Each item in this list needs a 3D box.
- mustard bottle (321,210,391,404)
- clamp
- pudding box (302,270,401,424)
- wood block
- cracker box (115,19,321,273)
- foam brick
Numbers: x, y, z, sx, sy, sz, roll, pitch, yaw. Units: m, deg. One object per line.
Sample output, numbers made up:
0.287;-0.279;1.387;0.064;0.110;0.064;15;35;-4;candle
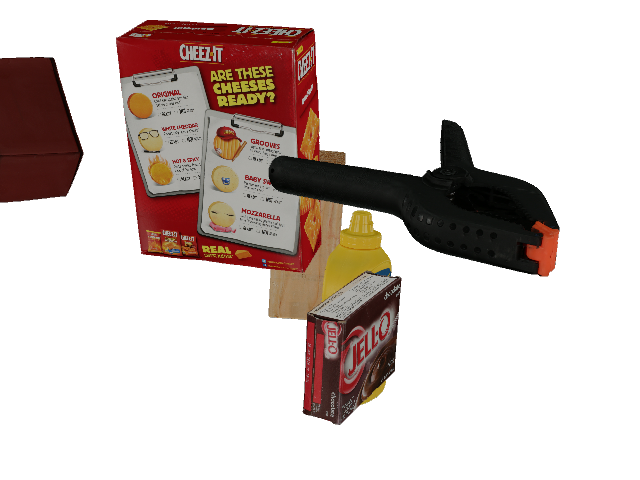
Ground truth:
0.036;0.065;1.070;0.058;0.192;0.096;11;16;31;mustard bottle
0.072;-0.029;0.706;0.164;0.036;0.210;-12;29;-22;clamp
0.027;0.084;0.869;0.039;0.090;0.113;12;22;22;pudding box
-0.018;-0.008;1.399;0.090;0.206;0.091;4;25;-1;wood block
-0.086;-0.085;0.964;0.164;0.214;0.072;6;28;15;cracker box
-0.190;-0.070;0.678;0.051;0.078;0.053;-8;-28;-30;foam brick
